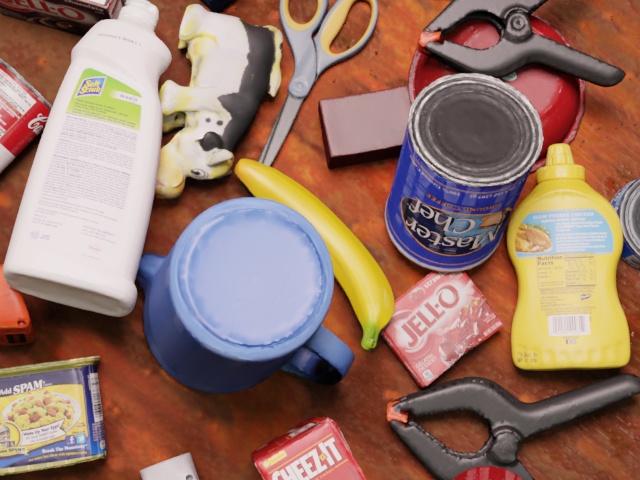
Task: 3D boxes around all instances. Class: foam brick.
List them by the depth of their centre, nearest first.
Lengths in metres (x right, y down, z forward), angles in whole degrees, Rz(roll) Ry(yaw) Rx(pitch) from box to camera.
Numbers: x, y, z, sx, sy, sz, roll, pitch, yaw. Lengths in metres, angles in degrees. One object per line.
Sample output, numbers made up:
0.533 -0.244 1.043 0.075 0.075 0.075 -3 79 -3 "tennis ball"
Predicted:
0.040 -0.096 0.915 0.078 0.051 0.053 -9 83 -4 "foam brick"

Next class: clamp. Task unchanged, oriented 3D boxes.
0.166 -0.186 0.884 0.171 0.039 0.120 0 80 -2 "clamp"
0.161 0.160 0.887 0.210 0.036 0.164 22 90 3 "clamp"

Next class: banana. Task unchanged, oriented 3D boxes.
0.005 0.004 0.892 0.037 0.069 0.198 -45 71 20 "banana"

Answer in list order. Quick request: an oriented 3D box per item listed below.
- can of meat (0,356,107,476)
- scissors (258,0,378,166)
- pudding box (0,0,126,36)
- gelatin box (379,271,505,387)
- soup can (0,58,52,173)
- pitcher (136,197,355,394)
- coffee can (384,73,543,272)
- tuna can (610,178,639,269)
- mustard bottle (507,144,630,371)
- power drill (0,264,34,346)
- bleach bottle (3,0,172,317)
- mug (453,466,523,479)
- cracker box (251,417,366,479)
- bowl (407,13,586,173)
-0.226 0.142 0.865 0.102 0.057 0.084 -8 84 -3 "can of meat"
-0.029 -0.151 0.938 0.096 0.016 0.201 39 82 5 "scissors"
-0.222 -0.208 0.899 0.113 0.090 0.039 14 81 -1 "pudding box"
0.099 0.070 0.904 0.089 0.030 0.073 -36 84 -8 "gelatin box"
-0.278 -0.093 0.891 0.068 0.068 0.102 42 83 3 "soup can"
-0.053 0.049 0.793 0.149 0.243 0.145 -12 83 -12 "pitcher"
0.111 -0.050 0.854 0.102 0.140 0.103 2 61 -4 "coffee can"
0.295 -0.016 0.924 0.086 0.034 0.086 0 82 -3 "tuna can"
0.207 0.013 0.902 0.096 0.058 0.191 -3 81 13 "mustard bottle"
-0.318 0.077 0.816 0.187 0.185 0.057 -19 83 -15 "power drill"
-0.162 -0.074 0.828 0.102 0.068 0.250 16 68 -8 "bleach bottle"
0.120 0.228 0.837 0.117 0.081 0.093 10 107 8 "mug"
0.030 0.240 0.809 0.072 0.164 0.214 -30 84 -9 "cracker box"
0.159 -0.137 0.925 0.162 0.055 0.162 0 82 -2 "bowl"
